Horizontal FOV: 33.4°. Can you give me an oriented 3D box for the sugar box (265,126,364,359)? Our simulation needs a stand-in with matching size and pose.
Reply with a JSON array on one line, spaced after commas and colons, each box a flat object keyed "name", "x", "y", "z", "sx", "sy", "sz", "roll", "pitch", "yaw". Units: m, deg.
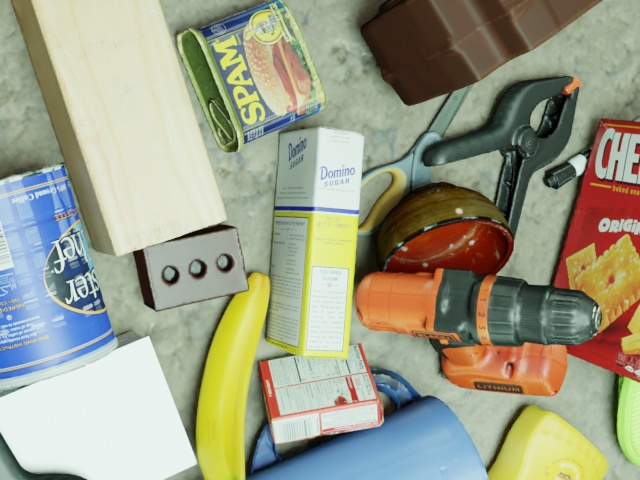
[{"name": "sugar box", "x": -0.005, "y": 0.001, "z": 0.848, "sx": 0.048, "sy": 0.093, "sz": 0.176, "roll": 7, "pitch": 90, "yaw": -22}]

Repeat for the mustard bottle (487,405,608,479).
[{"name": "mustard bottle", "x": 0.169, "y": 0.247, "z": 0.939, "sx": 0.096, "sy": 0.058, "sz": 0.191, "roll": 42, "pitch": 79, "yaw": -25}]

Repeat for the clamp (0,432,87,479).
[{"name": "clamp", "x": -0.213, "y": 0.187, "z": 0.742, "sx": 0.209, "sy": 0.036, "sz": 0.164, "roll": 22, "pitch": 84, "yaw": -22}]

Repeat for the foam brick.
[{"name": "foam brick", "x": -0.101, "y": 0.021, "z": 0.835, "sx": 0.078, "sy": 0.051, "sz": 0.053, "roll": -13, "pitch": 97, "yaw": -19}]

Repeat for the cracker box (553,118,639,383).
[{"name": "cracker box", "x": 0.281, "y": 0.010, "z": 0.903, "sx": 0.072, "sy": 0.164, "sz": 0.214, "roll": 13, "pitch": 94, "yaw": -26}]

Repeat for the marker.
[{"name": "marker", "x": 0.255, "y": -0.079, "z": 0.978, "sx": 0.121, "sy": 0.020, "sz": 0.020, "roll": -30, "pitch": 102, "yaw": -17}]

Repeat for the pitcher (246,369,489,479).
[{"name": "pitcher", "x": 0.004, "y": 0.215, "z": 0.851, "sx": 0.242, "sy": 0.149, "sz": 0.145, "roll": -17, "pitch": 113, "yaw": -16}]

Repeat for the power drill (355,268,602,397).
[{"name": "power drill", "x": 0.140, "y": 0.074, "z": 0.840, "sx": 0.187, "sy": 0.185, "sz": 0.057, "roll": 44, "pitch": 56, "yaw": -57}]

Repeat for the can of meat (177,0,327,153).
[{"name": "can of meat", "x": -0.053, "y": -0.131, "z": 0.845, "sx": 0.083, "sy": 0.058, "sz": 0.102, "roll": -26, "pitch": 101, "yaw": -20}]

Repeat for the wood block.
[{"name": "wood block", "x": -0.150, "y": -0.100, "z": 0.792, "sx": 0.090, "sy": 0.091, "sz": 0.206, "roll": -20, "pitch": 98, "yaw": -19}]

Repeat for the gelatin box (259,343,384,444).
[{"name": "gelatin box", "x": 0.000, "y": 0.123, "z": 0.854, "sx": 0.089, "sy": 0.073, "sz": 0.030, "roll": -9, "pitch": 124, "yaw": -7}]

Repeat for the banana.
[{"name": "banana", "x": -0.066, "y": 0.120, "z": 0.831, "sx": 0.037, "sy": 0.070, "sz": 0.198, "roll": 31, "pitch": 46, "yaw": -37}]

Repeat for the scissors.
[{"name": "scissors", "x": 0.101, "y": -0.064, "z": 0.925, "sx": 0.201, "sy": 0.016, "sz": 0.096, "roll": -43, "pitch": 107, "yaw": -14}]

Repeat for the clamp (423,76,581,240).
[{"name": "clamp", "x": 0.163, "y": -0.087, "z": 0.931, "sx": 0.120, "sy": 0.039, "sz": 0.171, "roll": 41, "pitch": 73, "yaw": -33}]

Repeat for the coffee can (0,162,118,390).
[{"name": "coffee can", "x": -0.214, "y": 0.025, "z": 0.767, "sx": 0.102, "sy": 0.103, "sz": 0.140, "roll": -18, "pitch": 98, "yaw": -19}]
